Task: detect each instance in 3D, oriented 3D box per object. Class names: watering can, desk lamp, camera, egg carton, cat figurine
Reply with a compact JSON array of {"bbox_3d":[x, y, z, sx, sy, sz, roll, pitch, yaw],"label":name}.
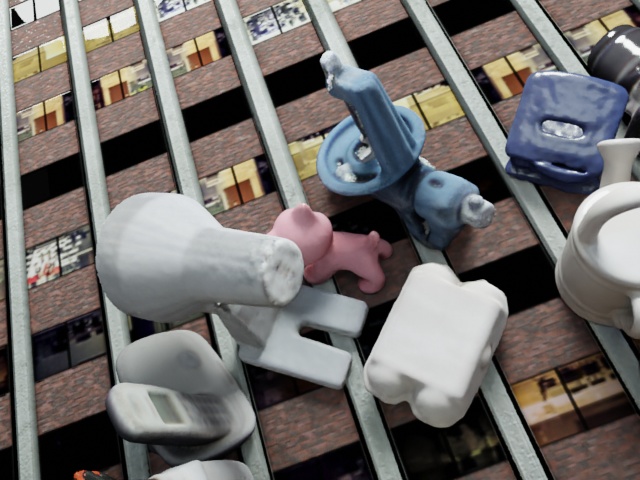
[{"bbox_3d":[0.268,-0.007,0.499,0.101,0.194,0.172,-22,62,3],"label":"watering can"},{"bbox_3d":[-0.074,0.046,0.546,0.202,0.214,0.118,12,68,19],"label":"desk lamp"},{"bbox_3d":[0.371,-0.184,0.612,0.143,0.101,0.136,-32,62,-2],"label":"camera"},{"bbox_3d":[0.114,0.099,0.557,0.107,0.069,0.150,21,72,22],"label":"egg carton"},{"bbox_3d":[0.006,0.002,0.601,0.127,0.118,0.067,4,66,16],"label":"cat figurine"}]

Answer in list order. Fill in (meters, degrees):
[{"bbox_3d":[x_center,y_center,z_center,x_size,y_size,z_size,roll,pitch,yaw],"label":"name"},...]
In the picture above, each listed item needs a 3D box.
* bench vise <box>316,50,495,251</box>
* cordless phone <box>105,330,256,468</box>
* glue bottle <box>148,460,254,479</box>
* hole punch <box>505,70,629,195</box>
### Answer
[{"bbox_3d":[0.081,-0.094,0.571,0.206,0.220,0.121,15,70,20],"label":"bench vise"},{"bbox_3d":[-0.148,0.138,0.535,0.094,0.185,0.147,-41,63,-7],"label":"cordless phone"},{"bbox_3d":[-0.117,0.219,0.497,0.078,0.173,0.037,-33,62,-3],"label":"glue bottle"},{"bbox_3d":[0.260,-0.114,0.610,0.108,0.091,0.101,18,70,21],"label":"hole punch"}]
